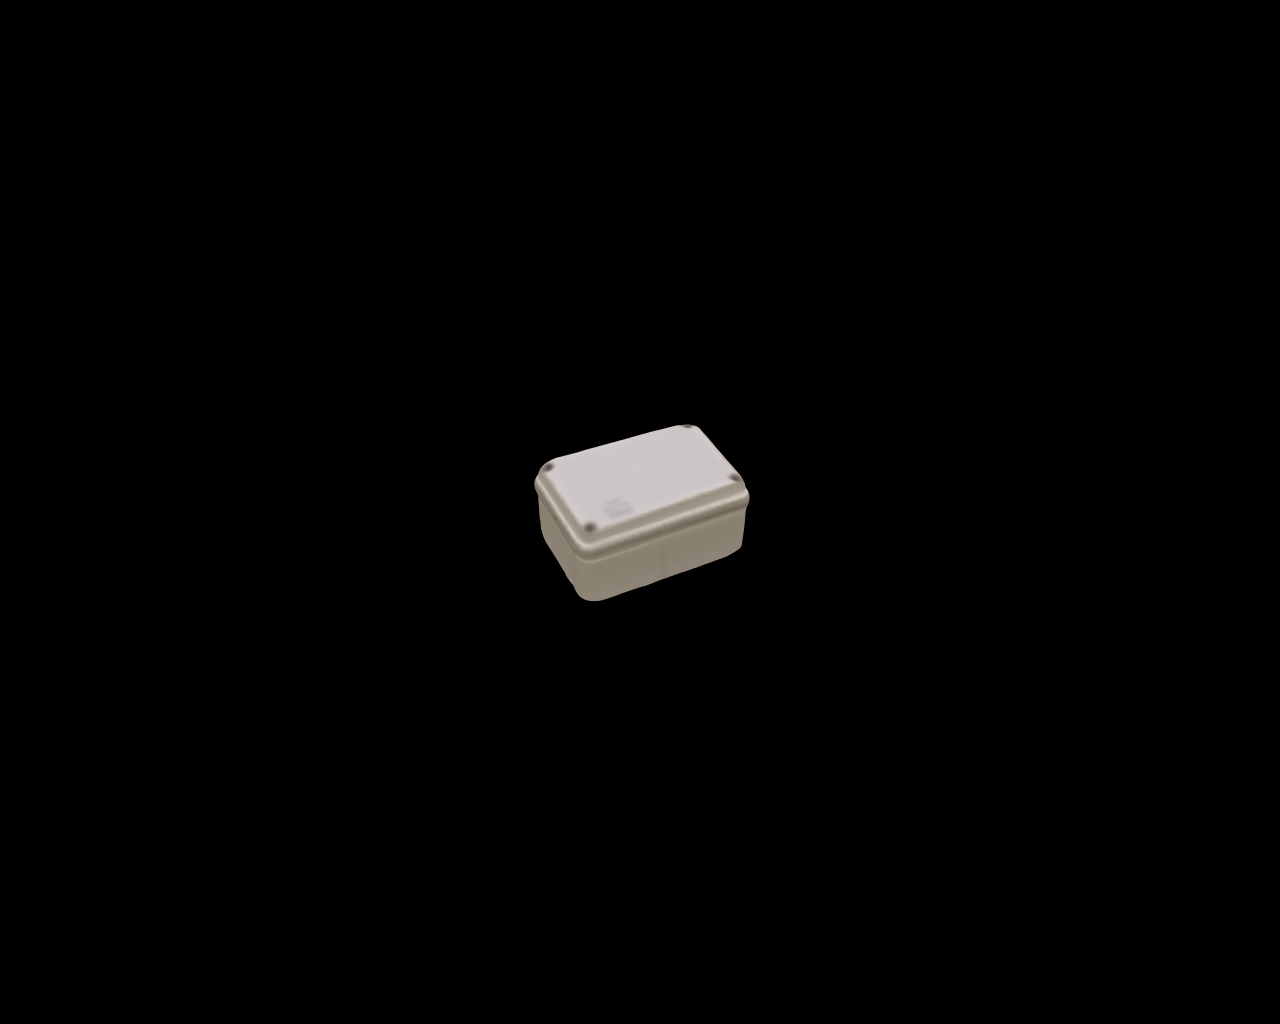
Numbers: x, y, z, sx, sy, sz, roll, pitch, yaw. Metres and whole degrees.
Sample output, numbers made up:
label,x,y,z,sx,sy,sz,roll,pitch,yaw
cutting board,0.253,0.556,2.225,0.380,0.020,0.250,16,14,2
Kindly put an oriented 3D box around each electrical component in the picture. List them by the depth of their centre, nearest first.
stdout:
label,x,y,z,sx,sy,sz,roll,pitch,yaw
electrical component,0.001,-0.003,0.650,0.113,0.057,0.078,-18,44,-19
